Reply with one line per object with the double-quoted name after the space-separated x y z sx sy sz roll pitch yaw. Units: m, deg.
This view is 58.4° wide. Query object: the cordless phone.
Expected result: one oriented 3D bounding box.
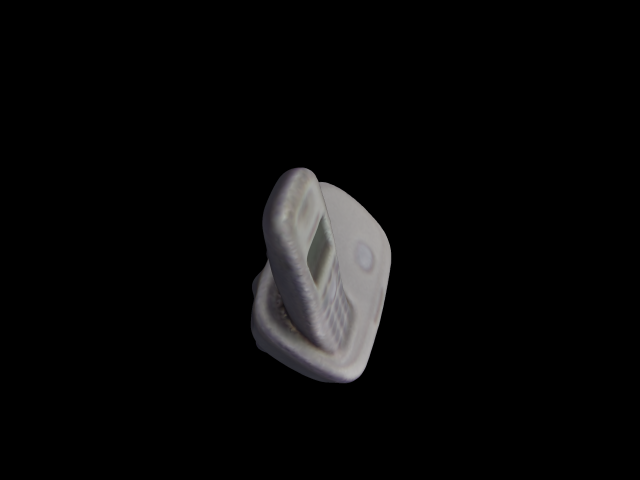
0.004 0.001 0.400 0.094 0.185 0.147 10 54 8 "cordless phone"
